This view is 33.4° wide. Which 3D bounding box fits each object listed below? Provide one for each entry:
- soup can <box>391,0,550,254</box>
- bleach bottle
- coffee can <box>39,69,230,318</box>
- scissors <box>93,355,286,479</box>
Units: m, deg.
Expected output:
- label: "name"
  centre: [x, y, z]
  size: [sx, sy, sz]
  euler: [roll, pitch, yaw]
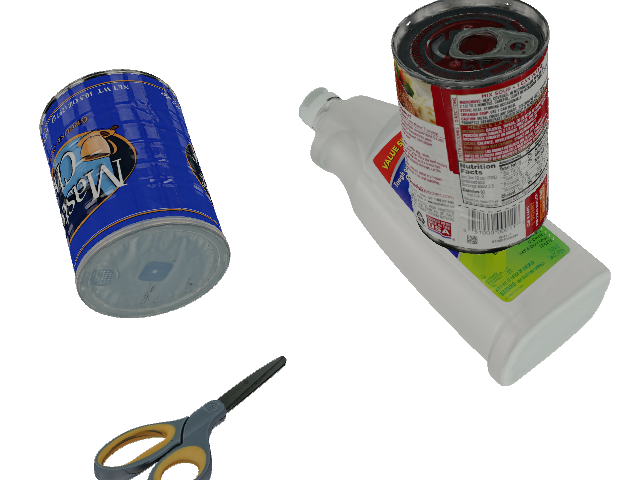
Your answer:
- label: "soup can"
  centre: [0.072, -0.052, 0.493]
  size: [0.068, 0.102, 0.068]
  euler: [-7, 43, 6]
- label: "bleach bottle"
  centre: [0.070, -0.020, 0.729]
  size: [0.102, 0.068, 0.251]
  euler: [-33, 61, -25]
- label: "coffee can"
  centre: [-0.130, -0.032, 0.735]
  size: [0.102, 0.140, 0.103]
  euler: [-15, -33, -10]
- label: "scissors"
  centre: [-0.079, 0.147, 0.834]
  size: [0.201, 0.016, 0.096]
  euler: [-21, 34, -34]
